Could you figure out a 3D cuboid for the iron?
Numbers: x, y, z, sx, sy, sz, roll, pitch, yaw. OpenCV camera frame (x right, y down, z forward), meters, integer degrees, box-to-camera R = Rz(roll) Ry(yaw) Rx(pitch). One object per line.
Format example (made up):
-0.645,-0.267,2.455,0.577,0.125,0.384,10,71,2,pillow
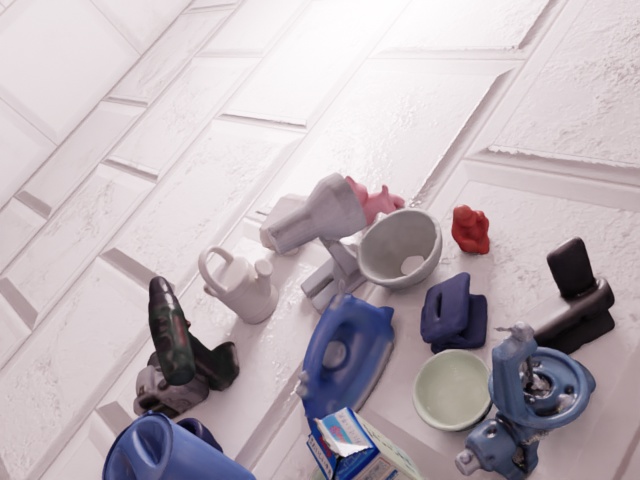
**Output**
0.021,0.198,0.948,0.118,0.142,0.258,5,59,41,iron

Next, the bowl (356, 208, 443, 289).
0.156,0.028,1.045,0.167,0.075,0.167,-21,44,22,bowl

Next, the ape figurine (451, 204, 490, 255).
0.258,-0.026,0.998,0.078,0.092,0.075,-49,40,-8,ape figurine

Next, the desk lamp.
0.010,0.004,1.074,0.203,0.214,0.117,-42,40,0,desk lamp

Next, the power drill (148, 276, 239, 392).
-0.252,0.198,1.112,0.075,0.209,0.229,-34,41,9,power drill

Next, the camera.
-0.314,0.281,1.171,0.143,0.101,0.136,-30,41,13,camera

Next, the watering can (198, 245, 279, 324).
-0.170,0.079,1.165,0.172,0.195,0.100,-31,41,13,watering can

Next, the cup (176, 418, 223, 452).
-0.229,0.377,1.022,0.117,0.095,0.092,-11,49,31,cup

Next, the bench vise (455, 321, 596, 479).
0.247,0.204,0.702,0.121,0.220,0.207,16,66,45,bench vise

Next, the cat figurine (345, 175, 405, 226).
0.091,-0.086,1.164,0.127,0.118,0.067,-7,51,34,cat figurine

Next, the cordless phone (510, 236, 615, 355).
0.319,0.075,0.788,0.147,0.186,0.094,-37,40,5,cordless phone

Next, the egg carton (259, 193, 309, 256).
-0.067,-0.038,1.285,0.107,0.070,0.150,11,62,44,egg carton

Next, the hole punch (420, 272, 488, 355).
0.205,0.117,0.913,0.100,0.091,0.108,-12,48,31,hole punch
